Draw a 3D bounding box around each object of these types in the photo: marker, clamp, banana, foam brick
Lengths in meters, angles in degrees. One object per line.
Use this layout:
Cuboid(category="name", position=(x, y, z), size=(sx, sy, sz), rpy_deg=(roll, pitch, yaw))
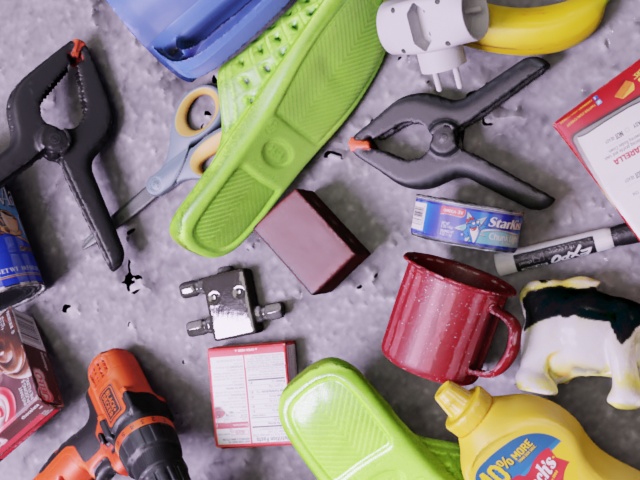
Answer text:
Cuboid(category="marker", position=(0.198, 0.006, 0.843), size=(0.121, 0.020, 0.020), rpy_deg=(-15, 85, 18))
Cuboid(category="clamp", position=(0.111, -0.072, 0.864), size=(0.172, 0.039, 0.120), rpy_deg=(-12, 80, 22))
Cuboid(category="clamp", position=(-0.230, -0.077, 0.956), size=(0.164, 0.036, 0.210), rpy_deg=(21, 71, -14))
Cuboid(category="banana", position=(0.139, -0.184, 0.859), size=(0.198, 0.037, 0.069), rpy_deg=(9, 74, 17))
Cuboid(category="foam brick", position=(-0.006, 0.001, 0.896), size=(0.051, 0.053, 0.078), rpy_deg=(-45, 78, 13))

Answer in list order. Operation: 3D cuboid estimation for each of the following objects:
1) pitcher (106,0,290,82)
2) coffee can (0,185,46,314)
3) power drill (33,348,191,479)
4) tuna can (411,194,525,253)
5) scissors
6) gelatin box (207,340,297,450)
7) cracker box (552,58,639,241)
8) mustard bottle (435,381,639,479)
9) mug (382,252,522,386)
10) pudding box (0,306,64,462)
Cuboid(category="pitcher", position=(-0.058, -0.246, 0.875), size=(0.243, 0.145, 0.149), rpy_deg=(-37, 91, 12))
Cuboid(category="coffee can", position=(-0.324, -0.004, 0.978), size=(0.103, 0.102, 0.140), rpy_deg=(-25, 82, 17))
Cuboid(category="power drill", position=(-0.193, 0.212, 0.923), size=(0.188, 0.057, 0.185), rpy_deg=(-49, 43, 12))
Cuboid(category="tuna can", position=(0.115, -0.013, 0.837), size=(0.086, 0.086, 0.034), rpy_deg=(11, 94, 19))
Cuboid(category="scissors", position=(-0.145, -0.070, 0.963), size=(0.202, 0.016, 0.096), rpy_deg=(-22, 81, 17))
Cuboid(category="gelatin box", position=(-0.056, 0.134, 0.923), size=(0.073, 0.030, 0.089), rpy_deg=(-6, 87, 17))
Cuboid(category="cracker box", position=(0.297, -0.046, 0.762), size=(0.164, 0.072, 0.214), rpy_deg=(-38, 66, 15))
Cuboid(category="mustard bottle", position=(0.165, 0.172, 0.802), size=(0.191, 0.058, 0.096), rpy_deg=(40, 119, -3))
Cuboid(category="mug", position=(0.106, 0.067, 0.834), size=(0.117, 0.093, 0.081), rpy_deg=(26, 103, 39))
Cuboid(category="pudding box", position=(-0.289, 0.132, 0.977), size=(0.090, 0.039, 0.113), rpy_deg=(-40, 50, 13))
